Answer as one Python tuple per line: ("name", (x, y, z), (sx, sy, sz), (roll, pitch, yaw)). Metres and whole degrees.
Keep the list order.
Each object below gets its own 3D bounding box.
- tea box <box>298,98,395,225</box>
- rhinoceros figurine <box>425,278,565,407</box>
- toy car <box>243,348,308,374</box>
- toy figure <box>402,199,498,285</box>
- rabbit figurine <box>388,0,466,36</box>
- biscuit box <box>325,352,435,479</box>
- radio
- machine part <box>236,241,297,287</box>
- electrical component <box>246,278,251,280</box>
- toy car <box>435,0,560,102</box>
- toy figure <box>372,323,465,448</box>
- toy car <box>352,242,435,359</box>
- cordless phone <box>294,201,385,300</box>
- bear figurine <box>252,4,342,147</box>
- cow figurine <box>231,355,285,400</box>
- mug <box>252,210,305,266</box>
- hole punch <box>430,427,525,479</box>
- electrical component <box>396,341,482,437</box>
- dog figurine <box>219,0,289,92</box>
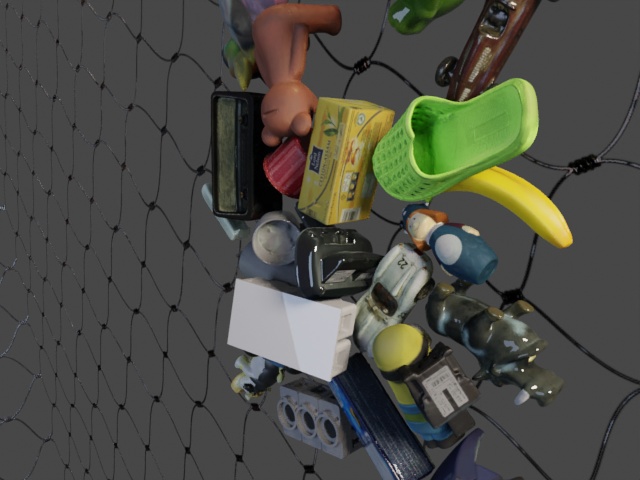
("tea box", (0.036, -0.114, 0.777), (0.068, 0.098, 0.169), (30, 116, 39))
("rhinoceros figurine", (0.207, 0.123, 0.657), (0.191, 0.073, 0.112), (36, 121, 37))
("toy car", (-0.056, 0.155, 0.920), (0.162, 0.103, 0.109), (21, 103, 26))
("toy figure", (0.159, -0.004, 0.699), (0.064, 0.057, 0.155), (-46, 54, -3))
("rabbit figurine", (0.106, -0.311, 0.611), (0.159, 0.170, 0.121), (9, 104, 46))
("biscuit box", (0.085, 0.272, 0.813), (0.203, 0.063, 0.059), (57, 154, 23))
("radio", (-0.132, -0.149, 0.967), (0.131, 0.073, 0.229), (14, 108, 46))
("machine part", (-0.062, 0.056, 0.930), (0.244, 0.079, 0.079), (23, 114, 43))
("electrical component", (-0.118, 0.102, 1.038), (0.063, 0.021, 0.094), (23, 113, 42))
("toy car", (0.201, -0.237, 0.613), (0.089, 0.053, 0.202), (46, 126, 28))
("toy figure", (0.135, 0.196, 0.725), (0.082, 0.089, 0.180), (-22, 93, 14))
("toy car", (0.097, 0.092, 0.780), (0.074, 0.056, 0.201), (49, 128, 30))
("cordless phone", (-0.002, -0.002, 0.805), (0.184, 0.146, 0.088), (53, 122, 29))
("bear figurine", (-0.033, -0.242, 0.800), (0.120, 0.132, 0.195), (-13, 89, 51))
("cow figurine", (-0.111, 0.253, 1.029), (0.098, 0.068, 0.167), (44, 128, 26))
("mug", (-0.058, -0.016, 0.900), (0.107, 0.110, 0.080), (-103, 2, -70))
("hole punch", (0.182, 0.318, 0.696), (0.092, 0.116, 0.142), (55, 132, 36))
("electrical component", (0.154, 0.194, 0.662), (0.119, 0.075, 0.048), (61, 176, -4))
("dog figurine", (-0.096, -0.355, 0.872), (0.192, 0.108, 0.219), (2, 103, 44))
